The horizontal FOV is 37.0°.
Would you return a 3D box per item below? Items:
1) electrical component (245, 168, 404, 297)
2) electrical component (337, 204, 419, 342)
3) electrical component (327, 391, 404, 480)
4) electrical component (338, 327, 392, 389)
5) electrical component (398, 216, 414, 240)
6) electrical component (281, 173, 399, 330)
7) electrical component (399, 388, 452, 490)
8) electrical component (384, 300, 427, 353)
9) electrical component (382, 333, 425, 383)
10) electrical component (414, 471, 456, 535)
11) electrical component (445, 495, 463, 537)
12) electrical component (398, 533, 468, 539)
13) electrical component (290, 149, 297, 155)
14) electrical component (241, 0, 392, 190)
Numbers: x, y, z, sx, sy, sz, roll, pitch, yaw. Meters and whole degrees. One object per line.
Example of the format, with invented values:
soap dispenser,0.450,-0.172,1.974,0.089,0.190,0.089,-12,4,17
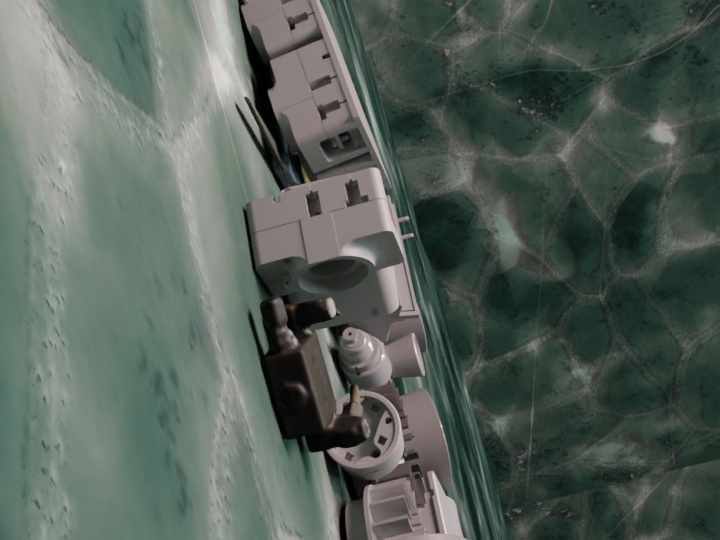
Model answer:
electrical component,-0.022,-0.020,0.692,0.050,0.089,0.055,63,13,-62
electrical component,0.000,0.000,0.949,0.063,0.079,0.121,103,-19,-53
electrical component,0.004,0.119,0.759,0.047,0.055,0.055,70,7,-65
electrical component,0.001,0.072,0.902,0.078,0.040,0.040,66,11,-55
electrical component,0.017,-0.036,1.135,0.047,0.077,0.065,-78,152,-77
electrical component,-0.018,-0.016,0.778,0.113,0.078,0.057,-96,172,-56
electrical component,0.054,0.166,1.032,0.099,0.064,0.099,-15,90,-84
electrical component,0.034,0.046,1.150,0.099,0.064,0.099,-15,90,-84
electrical component,0.032,0.090,1.067,0.045,0.055,0.045,-15,90,-84
electrical component,0.058,0.240,0.968,0.099,0.048,0.099,65,11,-58
electrical component,0.089,0.292,1.132,0.077,0.044,0.079,-96,169,-57
electrical component,0.030,0.197,0.617,0.099,0.099,0.064,67,4,-53
electrical component,-0.035,-0.088,0.971,0.044,0.044,0.065,-98,175,-49
electrical component,-0.040,-0.156,0.898,0.105,0.060,0.186,60,10,-58
